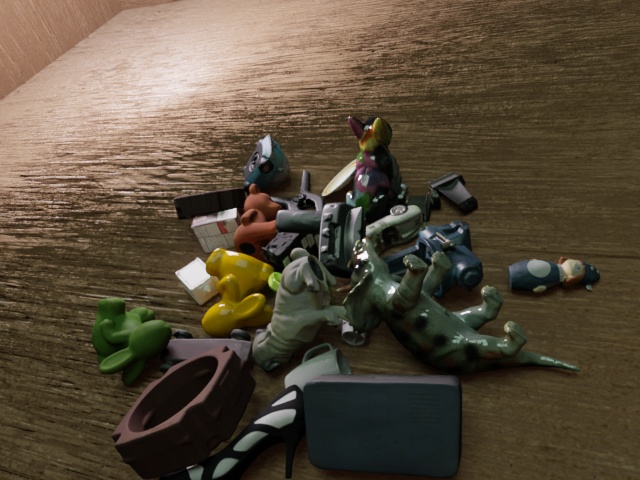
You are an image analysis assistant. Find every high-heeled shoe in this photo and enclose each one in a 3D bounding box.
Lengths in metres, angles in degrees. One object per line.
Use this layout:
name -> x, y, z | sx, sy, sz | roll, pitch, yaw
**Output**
high-heeled shoe -> -0.135, 0.309, 0.846 | 0.249, 0.086, 0.145 | -9, 54, 9

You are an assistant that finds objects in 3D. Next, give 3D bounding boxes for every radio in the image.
radio -> 0.094, 0.269, 0.793 | 0.230, 0.073, 0.131 | -4, 82, 18

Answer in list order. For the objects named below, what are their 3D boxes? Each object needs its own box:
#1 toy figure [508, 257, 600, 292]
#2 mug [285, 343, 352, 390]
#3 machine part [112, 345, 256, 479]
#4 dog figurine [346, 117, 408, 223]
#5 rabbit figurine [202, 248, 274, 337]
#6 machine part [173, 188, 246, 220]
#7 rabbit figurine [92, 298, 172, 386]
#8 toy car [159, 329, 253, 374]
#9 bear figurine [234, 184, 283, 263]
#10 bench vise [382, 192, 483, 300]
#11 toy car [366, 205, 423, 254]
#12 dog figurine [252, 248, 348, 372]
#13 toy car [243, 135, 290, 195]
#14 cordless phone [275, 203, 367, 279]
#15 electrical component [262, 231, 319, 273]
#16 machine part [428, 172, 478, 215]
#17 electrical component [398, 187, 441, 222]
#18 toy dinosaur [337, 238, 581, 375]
toy figure -> 0.420, 0.063, 0.961 | 0.155, 0.057, 0.064 | -5, 80, 13
mug -> -0.006, 0.230, 0.913 | 0.107, 0.080, 0.110 | -23, 49, 8
machine part -> -0.215, 0.276, 0.875 | 0.201, 0.087, 0.201 | -24, 17, 21
dog figurine -> 0.114, -0.169, 1.212 | 0.109, 0.219, 0.191 | 11, 47, 35
rabbit figurine -> -0.167, 0.123, 1.093 | 0.163, 0.121, 0.173 | 17, 65, 23
machine part -> -0.270, -0.092, 1.336 | 0.179, 0.056, 0.179 | -10, 6, 1
rabbit figurine -> -0.370, 0.193, 1.048 | 0.170, 0.121, 0.159 | -1, 56, 36
toy car -> -0.216, 0.218, 1.026 | 0.202, 0.053, 0.089 | -5, 47, 22
bear figurine -> -0.123, -0.040, 1.237 | 0.132, 0.120, 0.196 | -1, 38, 15
bench vise -> 0.189, 0.036, 1.030 | 0.241, 0.128, 0.224 | -17, 39, -6
toy car -> 0.128, -0.009, 1.134 | 0.202, 0.073, 0.056 | -27, 40, -10
dog figurine -> -0.063, 0.127, 0.965 | 0.191, 0.121, 0.172 | -30, 69, 17
toy car -> -0.133, -0.182, 1.400 | 0.103, 0.161, 0.109 | 17, 38, -25
cordless phone -> -0.002, -0.002, 1.054 | 0.184, 0.088, 0.146 | 2, 71, 8
electrical component -> -0.052, 0.021, 1.139 | 0.058, 0.114, 0.134 | 24, 55, 33
machine part -> 0.305, -0.108, 1.210 | 0.084, 0.039, 0.139 | -17, 38, -6
electrical component -> 0.219, -0.081, 1.205 | 0.102, 0.045, 0.078 | 5, 44, 26
toy dinosaur -> 0.195, 0.144, 0.884 | 0.405, 0.192, 0.131 | 39, 32, 11
